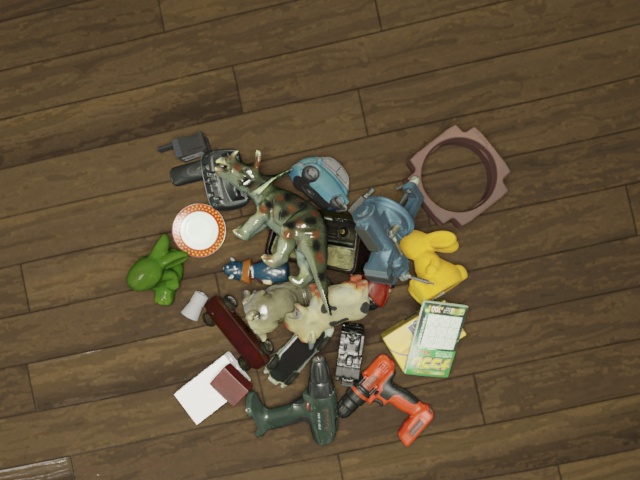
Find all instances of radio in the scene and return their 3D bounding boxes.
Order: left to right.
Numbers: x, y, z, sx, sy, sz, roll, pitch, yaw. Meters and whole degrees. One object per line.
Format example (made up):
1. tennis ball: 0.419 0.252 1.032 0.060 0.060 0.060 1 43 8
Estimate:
1. radio: -0.003 -0.004 1.224 0.230 0.073 0.131 10 88 23

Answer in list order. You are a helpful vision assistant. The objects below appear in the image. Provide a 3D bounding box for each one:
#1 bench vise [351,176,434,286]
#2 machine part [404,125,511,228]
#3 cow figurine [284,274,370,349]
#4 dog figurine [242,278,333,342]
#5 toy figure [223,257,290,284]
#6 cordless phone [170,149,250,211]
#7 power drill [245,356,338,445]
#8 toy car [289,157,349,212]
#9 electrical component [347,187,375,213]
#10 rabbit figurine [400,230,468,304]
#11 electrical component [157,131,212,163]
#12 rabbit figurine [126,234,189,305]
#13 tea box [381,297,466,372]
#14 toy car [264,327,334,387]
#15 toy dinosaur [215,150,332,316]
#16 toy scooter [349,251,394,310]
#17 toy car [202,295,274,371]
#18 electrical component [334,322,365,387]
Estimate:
1. bench vise: 0.166 -0.029 1.146 0.223 0.129 0.240 47 61 -26
2. machine part: 0.313 -0.145 1.242 0.201 0.087 0.201 -38 86 1
3. cow figurine: 0.016 0.157 1.174 0.195 0.085 0.127 -12 100 -14
4. dog figurine: -0.065 0.137 1.217 0.191 0.172 0.121 -21 99 9
5. toy figure: -0.151 0.076 1.273 0.155 0.064 0.057 0 120 5
6. cordless phone: -0.270 -0.133 1.283 0.184 0.088 0.146 -12 89 14
7. power drill: -0.061 0.370 1.229 0.207 0.086 0.231 -13 113 4
8. toy car: 0.013 -0.139 1.250 0.161 0.109 0.103 41 74 -6
9. electrical component: 0.110 -0.065 1.270 0.102 0.045 0.078 -41 89 1
10. rabbit figurine: 0.245 0.042 1.231 0.162 0.121 0.173 -38 68 8
11. electrical component: -0.324 -0.215 1.279 0.119 0.075 0.047 -18 87 -2
12. rabbit figurine: -0.370 0.075 1.227 0.121 0.170 0.159 40 92 2
13. tea box: 0.238 0.218 1.248 0.170 0.068 0.098 -34 89 3
14. toy car: -0.050 0.261 1.263 0.073 0.056 0.201 41 98 -4
15. toy dinosaur: -0.063 -0.034 1.156 0.405 0.131 0.192 40 95 19
16. toy scooter: 0.114 0.064 1.254 0.135 0.075 0.184 -40 83 2
17. toy car: -0.195 0.218 1.276 0.089 0.053 0.202 -41 87 20
18. electrical component: 0.068 0.263 1.231 0.058 0.115 0.134 8 94 6
